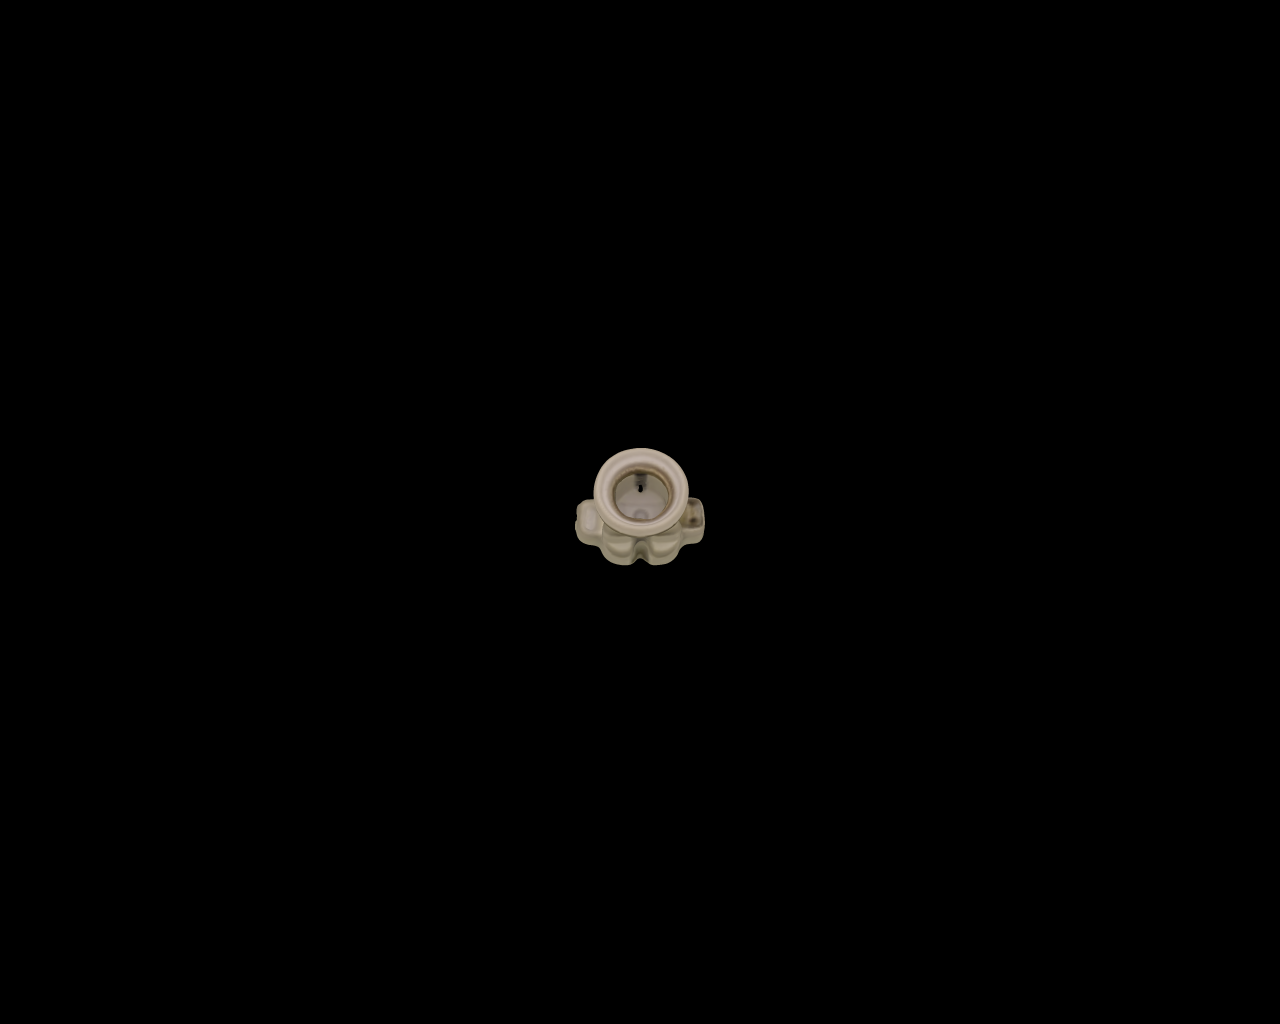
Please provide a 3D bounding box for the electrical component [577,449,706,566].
[{"bbox_3d":[0.001,-0.003,0.650,0.078,0.058,0.057,0,-25,0],"label":"electrical component"}]
